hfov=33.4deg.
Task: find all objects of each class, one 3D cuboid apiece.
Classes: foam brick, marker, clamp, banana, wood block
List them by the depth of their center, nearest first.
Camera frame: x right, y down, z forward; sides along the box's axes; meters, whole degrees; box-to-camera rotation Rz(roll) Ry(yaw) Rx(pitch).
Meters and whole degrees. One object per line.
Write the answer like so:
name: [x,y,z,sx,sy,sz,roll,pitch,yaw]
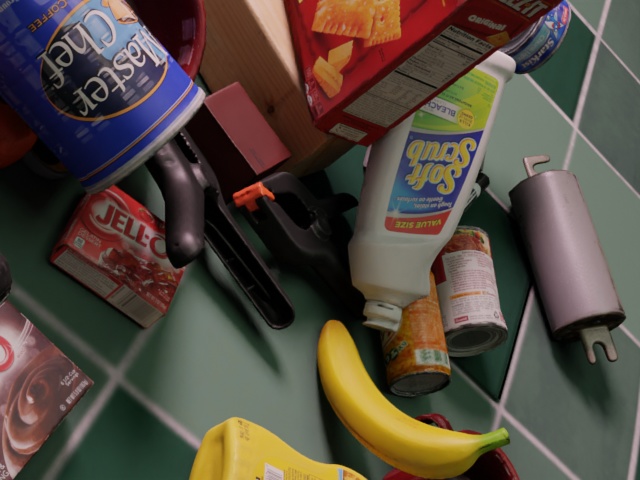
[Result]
clamp: [-0.091,-0.029,0.804,0.164,0.036,0.210,46,13,-53]
banana: [0.050,0.126,0.805,0.069,0.198,0.037,-35,133,-24]
foam brick: [-0.073,-0.079,0.872,0.078,0.051,0.052,55,41,0]
clamp: [-0.006,0.001,0.877,0.171,0.039,0.120,16,48,-53]
wood block: [-0.045,-0.162,0.928,0.090,0.091,0.206,-24,81,-49]
marker: [0.146,-0.040,1.089,0.020,0.020,0.120,52,40,-4]

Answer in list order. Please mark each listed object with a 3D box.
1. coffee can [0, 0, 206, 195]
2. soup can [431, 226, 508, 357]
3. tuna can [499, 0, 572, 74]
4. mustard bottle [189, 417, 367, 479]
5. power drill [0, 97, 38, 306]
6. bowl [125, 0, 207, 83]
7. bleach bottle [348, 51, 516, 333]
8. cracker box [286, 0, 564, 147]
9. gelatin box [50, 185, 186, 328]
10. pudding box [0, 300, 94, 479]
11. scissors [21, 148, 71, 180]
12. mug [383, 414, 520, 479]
coffee can: [-0.157,-0.114,0.688,0.140,0.103,0.102,50,39,-18]
soup can: [0.130,0.047,0.974,0.068,0.069,0.102,17,53,-37]
tuna can: [0.201,-0.207,1.040,0.033,0.086,0.086,27,47,-28]
mustard bottle: [-0.001,0.201,0.742,0.191,0.058,0.096,29,46,-27]
power drill: [-0.233,-0.055,0.641,0.184,0.057,0.187,49,15,-13]
bowl: [-0.166,-0.153,0.768,0.161,0.055,0.162,-2,96,-22]
bleach bottle: [0.086,-0.045,0.890,0.102,0.068,0.251,19,79,-20]
cracker box: [0.068,-0.198,0.823,0.072,0.214,0.164,13,55,-39]
gelatin box: [-0.139,0.008,0.761,0.089,0.030,0.073,39,40,-20]
pudding box: [-0.203,0.095,0.630,0.090,0.039,0.113,47,40,-10]
scissors: [-0.228,-0.120,0.775,0.201,0.016,0.096,44,41,-13]
mug: [0.093,0.193,0.823,0.093,0.082,0.117,-1,64,-45]
